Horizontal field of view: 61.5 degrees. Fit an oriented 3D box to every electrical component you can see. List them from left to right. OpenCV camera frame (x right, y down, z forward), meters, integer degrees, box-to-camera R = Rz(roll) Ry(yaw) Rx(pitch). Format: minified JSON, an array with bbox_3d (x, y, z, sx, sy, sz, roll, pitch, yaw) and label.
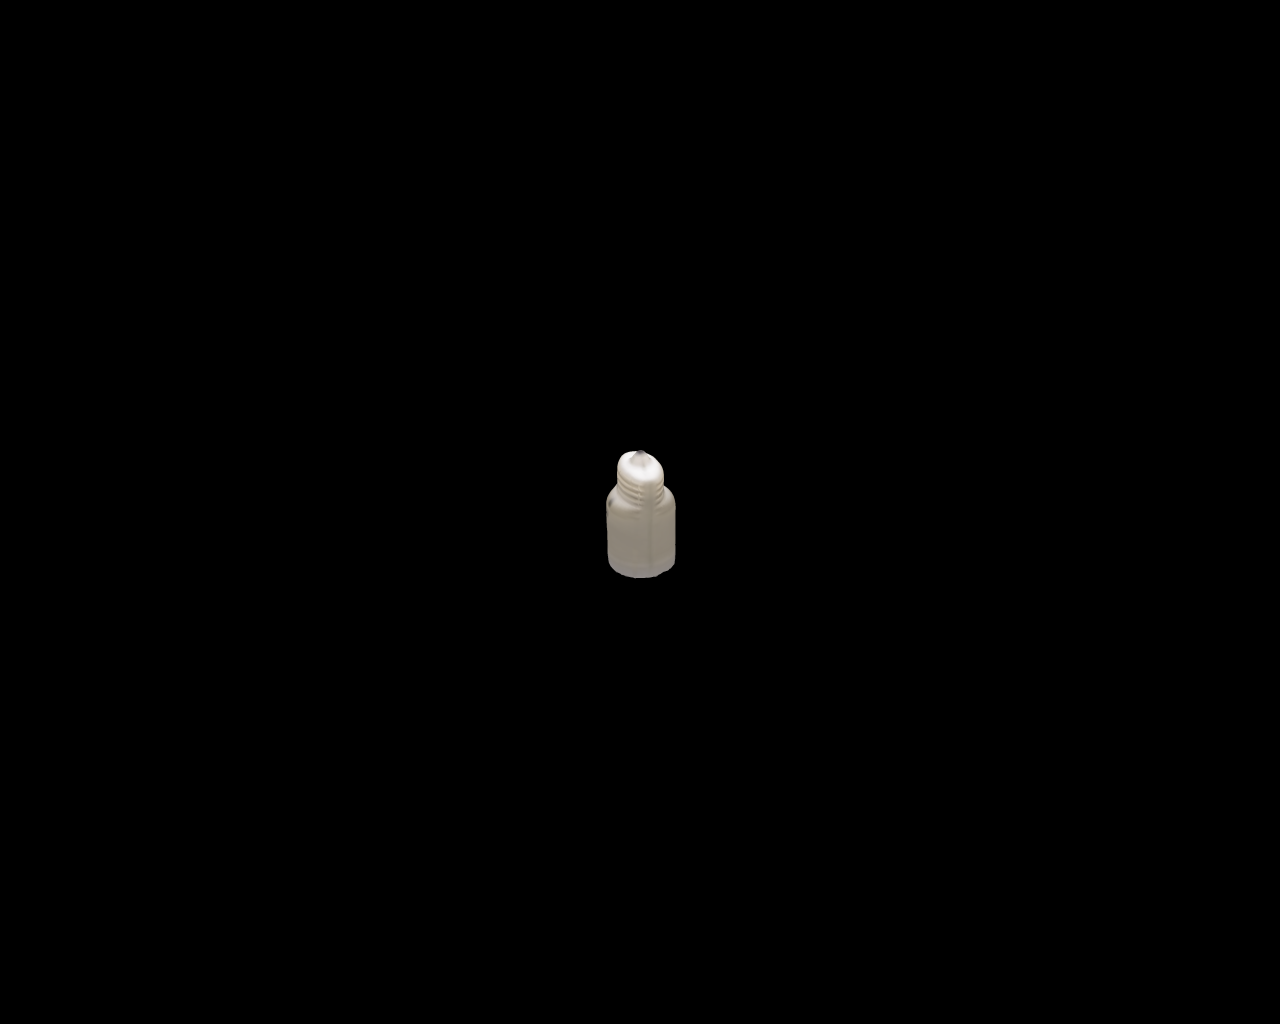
[{"bbox_3d":[0.001,-0.003,0.650,0.043,0.080,0.043,0,31,0],"label":"electrical component"}]
